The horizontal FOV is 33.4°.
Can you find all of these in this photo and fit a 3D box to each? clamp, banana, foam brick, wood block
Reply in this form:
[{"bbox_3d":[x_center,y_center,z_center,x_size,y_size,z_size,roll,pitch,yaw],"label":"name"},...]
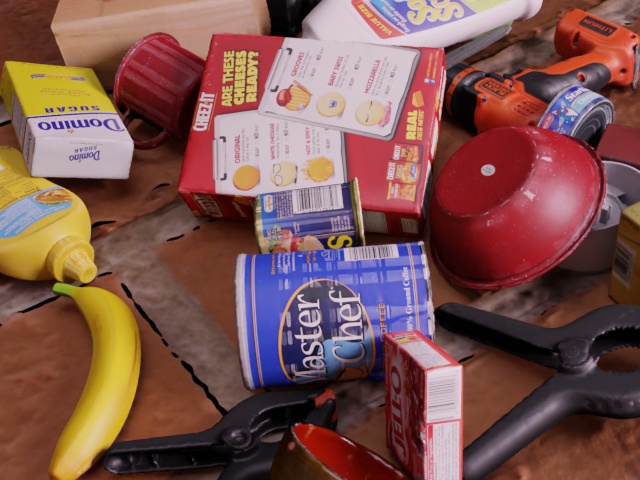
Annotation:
[{"bbox_3d":[0.179,0.100,0.762,0.210,0.036,0.164,-7,44,19],"label":"clamp"},{"bbox_3d":[-0.171,0.101,0.823,0.069,0.037,0.198,-19,42,5],"label":"banana"},{"bbox_3d":[-0.055,0.159,0.744,0.171,0.039,0.120,-21,46,-16],"label":"clamp"},{"bbox_3d":[0.280,-0.061,0.935,0.078,0.053,0.051,15,47,22],"label":"foam brick"},{"bbox_3d":[-0.161,-0.226,1.116,0.206,0.090,0.091,-7,44,7],"label":"wood block"}]

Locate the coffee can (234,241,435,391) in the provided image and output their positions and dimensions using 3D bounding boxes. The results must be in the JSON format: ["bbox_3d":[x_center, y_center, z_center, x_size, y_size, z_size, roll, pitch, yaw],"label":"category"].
[{"bbox_3d":[0.011,0.057,0.800,0.140,0.103,0.103,-4,43,1],"label":"coffee can"}]

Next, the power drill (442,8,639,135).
[{"bbox_3d":[0.206,-0.164,1.052,0.187,0.057,0.185,-30,45,-22],"label":"power drill"}]

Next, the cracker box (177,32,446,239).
[{"bbox_3d":[-0.003,-0.094,0.952,0.214,0.072,0.164,5,68,12],"label":"cracker box"}]

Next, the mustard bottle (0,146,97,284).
[{"bbox_3d":[-0.258,-0.015,0.937,0.096,0.058,0.192,-32,48,-32],"label":"mustard bottle"}]

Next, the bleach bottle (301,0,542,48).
[{"bbox_3d":[0.085,-0.218,1.045,0.250,0.068,0.102,-26,90,-10],"label":"bleach bottle"}]

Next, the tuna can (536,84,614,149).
[{"bbox_3d":[0.225,-0.093,0.951,0.034,0.086,0.086,33,55,32],"label":"tuna can"}]

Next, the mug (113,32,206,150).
[{"bbox_3d":[-0.148,-0.136,1.041,0.082,0.093,0.117,32,73,27],"label":"mug"}]

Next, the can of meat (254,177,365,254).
[{"bbox_3d":[-0.006,0.001,0.862,0.084,0.102,0.057,-6,52,2],"label":"can of meat"}]

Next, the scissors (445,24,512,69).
[{"bbox_3d":[0.090,-0.141,1.020,0.202,0.016,0.096,-16,51,21],"label":"scissors"}]

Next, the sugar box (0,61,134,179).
[{"bbox_3d":[-0.245,-0.117,1.021,0.093,0.048,0.176,0,28,-27],"label":"sugar box"}]

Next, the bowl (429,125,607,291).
[{"bbox_3d":[0.147,-0.040,0.871,0.162,0.055,0.162,-25,41,24],"label":"bowl"}]

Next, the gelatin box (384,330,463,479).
[{"bbox_3d":[0.068,0.115,0.722,0.030,0.089,0.073,-6,16,-17],"label":"gelatin box"}]
